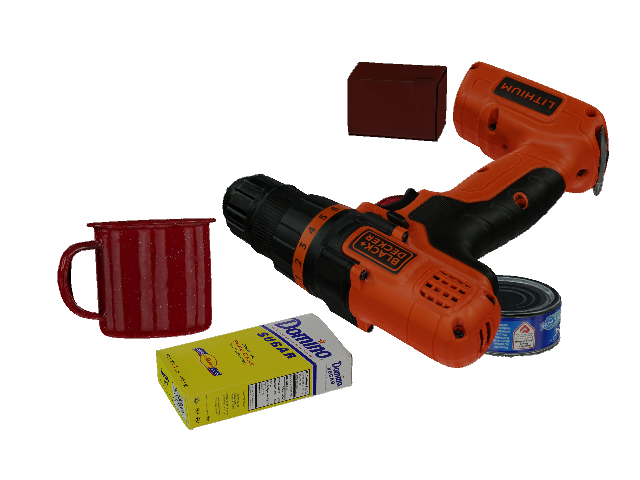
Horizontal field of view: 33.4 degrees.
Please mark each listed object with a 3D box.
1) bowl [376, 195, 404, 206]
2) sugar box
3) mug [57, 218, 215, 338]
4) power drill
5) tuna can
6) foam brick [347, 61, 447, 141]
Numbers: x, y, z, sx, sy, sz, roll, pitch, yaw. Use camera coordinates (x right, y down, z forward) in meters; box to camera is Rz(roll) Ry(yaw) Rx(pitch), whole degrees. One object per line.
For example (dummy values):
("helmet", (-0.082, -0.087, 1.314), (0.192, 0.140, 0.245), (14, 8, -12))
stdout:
("bowl", (0.113, 0.026, 1.198), (0.161, 0.162, 0.055), (0, -6, -42))
("sugar box", (-0.066, 0.127, 1.065), (0.176, 0.048, 0.093), (-15, 31, -22))
("mug", (-0.131, 0.027, 0.767), (0.117, 0.081, 0.093), (-4, 3, -33))
("power drill", (0.060, -0.027, 0.614), (0.185, 0.057, 0.187), (31, 59, 31))
("tuna can", (0.139, 0.055, 0.808), (0.086, 0.034, 0.086), (-1, 18, 0))
("foam brick", (0.065, -0.117, 0.898), (0.078, 0.051, 0.053), (6, 26, 14))
